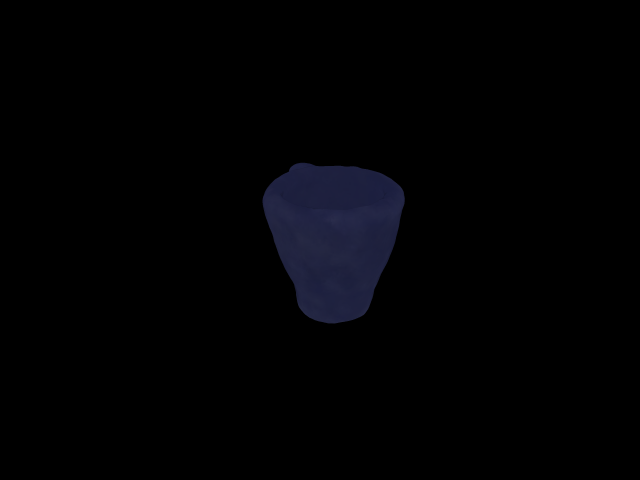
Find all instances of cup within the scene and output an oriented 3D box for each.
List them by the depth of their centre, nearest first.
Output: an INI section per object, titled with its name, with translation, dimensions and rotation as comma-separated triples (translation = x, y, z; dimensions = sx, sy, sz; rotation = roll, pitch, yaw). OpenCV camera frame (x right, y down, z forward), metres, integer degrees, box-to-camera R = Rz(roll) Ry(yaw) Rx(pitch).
[cup]
translation = 0.004, 0.001, 0.400
dimensions = 0.092, 0.095, 0.117
rotation = -11, 29, -20
